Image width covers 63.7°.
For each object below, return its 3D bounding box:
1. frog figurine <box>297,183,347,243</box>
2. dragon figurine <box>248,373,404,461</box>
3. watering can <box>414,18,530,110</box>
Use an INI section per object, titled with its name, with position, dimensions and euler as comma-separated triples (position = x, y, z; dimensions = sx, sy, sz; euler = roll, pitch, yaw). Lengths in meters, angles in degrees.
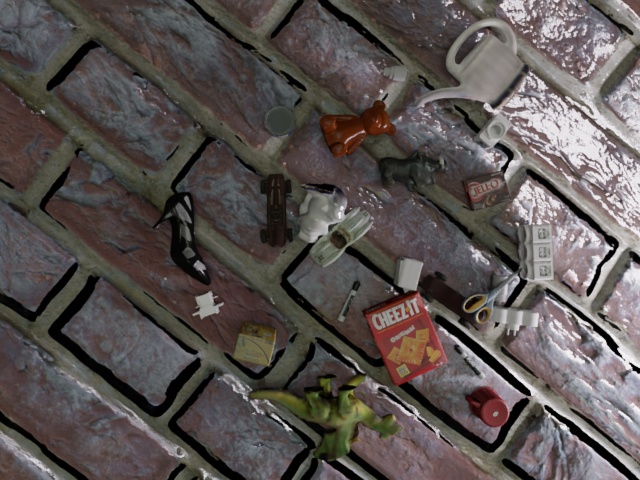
[frog figurine]
position = 0.004, -0.070, 1.392
dimensions = 0.138, 0.124, 0.157
euler = 11, 108, 23
[dragon figurine]
position = 0.021, 0.492, 1.392
dimensions = 0.410, 0.123, 0.241
euler = -4, 98, -2
[watering can]
position = 0.432, -0.444, 1.419
dimensions = 0.224, 0.104, 0.348
euler = 39, 87, -3
